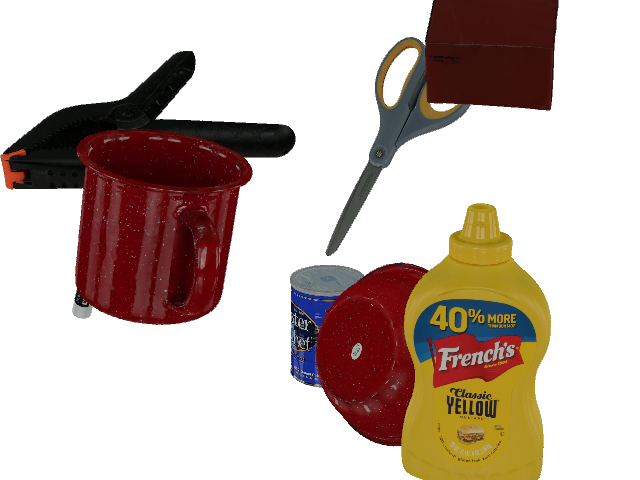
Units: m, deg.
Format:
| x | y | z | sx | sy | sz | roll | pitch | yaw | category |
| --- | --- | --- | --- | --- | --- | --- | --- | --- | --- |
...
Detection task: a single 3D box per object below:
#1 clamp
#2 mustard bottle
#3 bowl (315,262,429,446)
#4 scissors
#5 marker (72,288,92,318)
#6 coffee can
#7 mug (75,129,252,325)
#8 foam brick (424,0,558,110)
| x | y | z | sx | sy | sz | roll | pitch | yaw | category |
| --- | --- | --- | --- | --- | --- | --- | --- | --- | --- |
| -0.135 | -0.079 | 0.809 | 0.209 | 0.036 | 0.165 | -28 | 45 | -33 | clamp |
| 0.104 | 0.069 | 0.713 | 0.096 | 0.192 | 0.058 | 4 | 18 | 12 | mustard bottle |
| 0.048 | 0.096 | 0.925 | 0.162 | 0.162 | 0.055 | 0 | -8 | 44 | bowl |
| 0.071 | -0.076 | 0.904 | 0.096 | 0.202 | 0.016 | 10 | -11 | 21 | scissors |
| -0.222 | 0.025 | 1.037 | 0.020 | 0.121 | 0.020 | 14 | 33 | -9 | marker |
| 0.010 | 0.116 | 1.461 | 0.103 | 0.140 | 0.103 | 0 | 19 | 0 | coffee can |
| -0.082 | -0.002 | 0.569 | 0.093 | 0.081 | 0.117 | -4 | 26 | -33 | mug |
| 0.106 | -0.118 | 0.656 | 0.078 | 0.051 | 0.053 | 6 | -38 | 12 | foam brick |
